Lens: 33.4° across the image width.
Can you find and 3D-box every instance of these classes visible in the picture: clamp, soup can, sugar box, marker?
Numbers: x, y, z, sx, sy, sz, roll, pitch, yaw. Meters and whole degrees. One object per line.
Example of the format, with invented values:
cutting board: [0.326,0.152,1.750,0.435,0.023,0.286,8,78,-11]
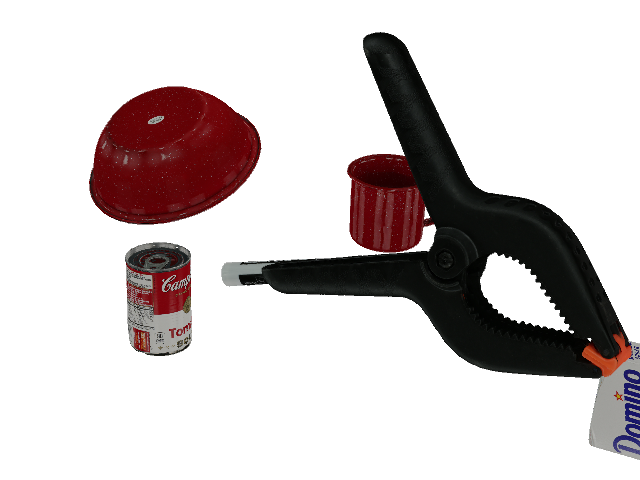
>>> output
clamp: [0.072,-0.004,0.564,0.210,0.165,0.036,29,25,25]
soup can: [-0.170,0.062,1.124,0.068,0.102,0.068,2,24,-1]
sugar box: [0.319,0.149,0.889,0.176,0.093,0.048,12,24,19]
marker: [-0.019,0.023,0.813,0.121,0.020,0.020,-3,-1,25]

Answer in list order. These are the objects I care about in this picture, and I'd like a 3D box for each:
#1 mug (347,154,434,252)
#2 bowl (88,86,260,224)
mug: [0.086,-0.040,1.173,0.117,0.081,0.093,-4,29,-11]
bowl: [-0.137,-0.088,0.946,0.162,0.055,0.162,-9,43,9]
